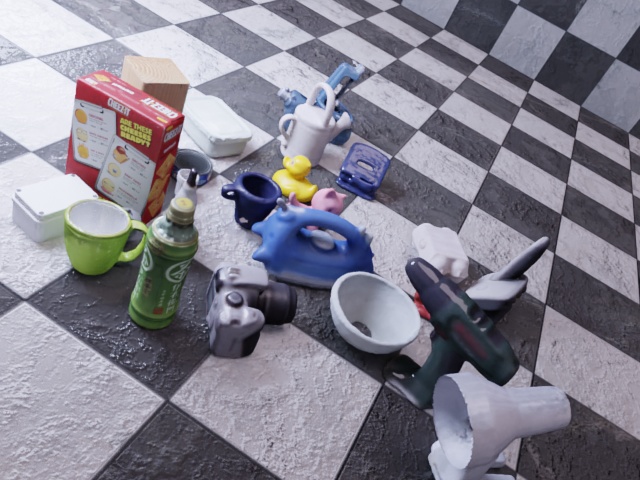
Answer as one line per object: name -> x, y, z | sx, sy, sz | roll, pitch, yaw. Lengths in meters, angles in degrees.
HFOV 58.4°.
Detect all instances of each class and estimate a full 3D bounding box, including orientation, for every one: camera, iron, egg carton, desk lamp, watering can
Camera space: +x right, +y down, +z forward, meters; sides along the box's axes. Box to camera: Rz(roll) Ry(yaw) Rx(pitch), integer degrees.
camera -> -0.102, 0.102, 0.899 | 0.137, 0.100, 0.143 | 10, 40, -22
iron -> 0.010, 0.004, 1.053 | 0.259, 0.141, 0.118 | 13, 39, -19
egg carton -> 0.256, 0.028, 1.237 | 0.107, 0.069, 0.150 | 12, 39, -20
desk lamp -> 0.235, 0.275, 0.803 | 0.204, 0.213, 0.117 | 9, 40, -23
watering can -> -0.009, -0.276, 1.336 | 0.100, 0.194, 0.173 | 43, 39, 21

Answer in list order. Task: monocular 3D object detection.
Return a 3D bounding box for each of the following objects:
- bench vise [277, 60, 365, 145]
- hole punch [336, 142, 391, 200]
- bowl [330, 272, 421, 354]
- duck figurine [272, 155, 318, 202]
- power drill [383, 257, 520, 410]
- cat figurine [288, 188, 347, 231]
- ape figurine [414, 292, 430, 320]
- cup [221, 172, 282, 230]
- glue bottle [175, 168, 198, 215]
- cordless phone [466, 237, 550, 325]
bench vise -> 0.011, -0.346, 1.412 | 0.208, 0.219, 0.121 | 2, 43, -30
hole punch -> 0.104, -0.164, 1.358 | 0.108, 0.091, 0.101 | 26, 36, -1
bowl -> 0.085, 0.138, 0.993 | 0.168, 0.074, 0.167 | 17, 37, -13
duck figurine -> -0.045, -0.139, 1.239 | 0.104, 0.086, 0.078 | 34, 37, 9
power drill -> 0.188, 0.165, 0.912 | 0.229, 0.208, 0.076 | 39, 38, 16
cat figurine -> -0.010, -0.066, 1.145 | 0.128, 0.117, 0.067 | 10, 40, -22
ape figurine -> 0.227, 0.112, 1.099 | 0.076, 0.092, 0.077 | -2, 45, -33
cup -> -0.139, -0.067, 1.085 | 0.118, 0.095, 0.091 | -1, 45, -33
glue bottle -> -0.226, -0.049, 0.942 | 0.037, 0.173, 0.078 | 12, 39, -20
cordless phone -> 0.387, 0.071, 1.170 | 0.094, 0.185, 0.148 | 39, 38, 16
